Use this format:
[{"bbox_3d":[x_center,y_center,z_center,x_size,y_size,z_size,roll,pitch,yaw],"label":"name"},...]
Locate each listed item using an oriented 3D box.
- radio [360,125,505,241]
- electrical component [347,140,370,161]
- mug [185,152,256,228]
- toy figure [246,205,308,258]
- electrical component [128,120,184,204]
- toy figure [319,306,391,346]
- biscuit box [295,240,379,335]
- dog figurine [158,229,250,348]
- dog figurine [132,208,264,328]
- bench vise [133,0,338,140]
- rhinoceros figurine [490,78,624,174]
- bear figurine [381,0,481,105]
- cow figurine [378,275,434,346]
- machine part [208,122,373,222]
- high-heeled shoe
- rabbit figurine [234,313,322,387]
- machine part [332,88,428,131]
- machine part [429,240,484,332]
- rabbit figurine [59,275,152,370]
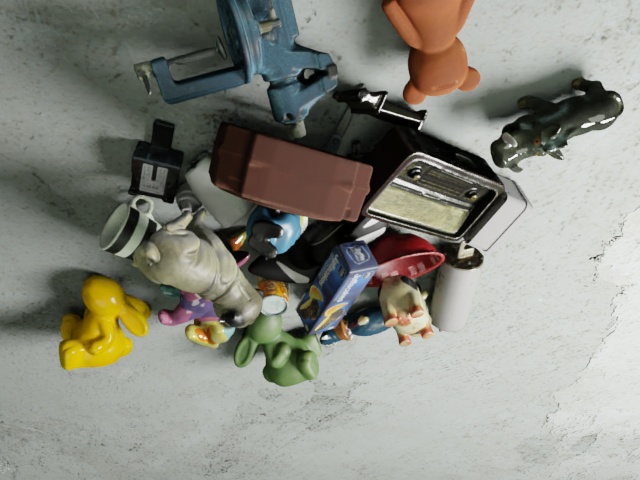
[{"bbox_3d":[0.169,-0.082,0.829,0.229,0.073,0.131,12,130,-37],"label":"radio"},{"bbox_3d":[0.075,-0.118,0.862,0.063,0.021,0.093,-6,130,1],"label":"electrical component"},{"bbox_3d":[-0.149,-0.090,0.836,0.109,0.081,0.107,-38,117,16],"label":"mug"},{"bbox_3d":[-0.069,-0.029,0.829,0.082,0.180,0.089,-43,92,17],"label":"toy figure"},{"bbox_3d":[-0.247,-0.119,0.822,0.075,0.048,0.119,15,129,-17],"label":"electrical component"},{"bbox_3d":[0.069,0.176,1.090,0.155,0.058,0.064,-18,124,17],"label":"toy figure"},{"bbox_3d":[0.025,0.084,0.913,0.063,0.059,0.202,-8,145,-31],"label":"biscuit box"},{"bbox_3d":[-0.181,0.079,0.959,0.191,0.108,0.219,36,117,-28],"label":"dog figurine"},{"bbox_3d":[-0.172,0.062,0.803,0.121,0.172,0.190,-40,90,27],"label":"dog figurine"},{"bbox_3d":[-0.107,-0.220,0.685,0.241,0.129,0.223,-19,123,-11],"label":"bench vise"},{"bbox_3d":[0.340,-0.161,0.787,0.190,0.112,0.073,-23,131,5],"label":"rhinoceros figurine"},{"bbox_3d":[0.144,-0.281,0.687,0.120,0.132,0.195,-14,148,10],"label":"bear figurine"},{"bbox_3d":[0.158,0.123,0.986,0.085,0.127,0.194,-20,145,14],"label":"cow figurine"},{"bbox_3d":[-0.046,-0.092,0.729,0.201,0.201,0.087,12,100,-17],"label":"machine part"},{"bbox_3d":[-0.002,-0.003,0.902,0.249,0.086,0.145,-15,149,-12],"label":"high-heeled shoe"},{"bbox_3d":[-0.094,0.200,1.083,0.159,0.121,0.170,-20,111,22],"label":"rabbit figurine"},{"bbox_3d":[0.092,-0.187,0.771,0.139,0.084,0.039,12,89,-33],"label":"machine part"},{"bbox_3d":[0.255,0.092,1.017,0.079,0.079,0.242,-1,132,-3],"label":"machine part"},{"bbox_3d":[-0.401,0.148,1.000,0.162,0.122,0.173,8,111,-14],"label":"rabbit figurine"}]
